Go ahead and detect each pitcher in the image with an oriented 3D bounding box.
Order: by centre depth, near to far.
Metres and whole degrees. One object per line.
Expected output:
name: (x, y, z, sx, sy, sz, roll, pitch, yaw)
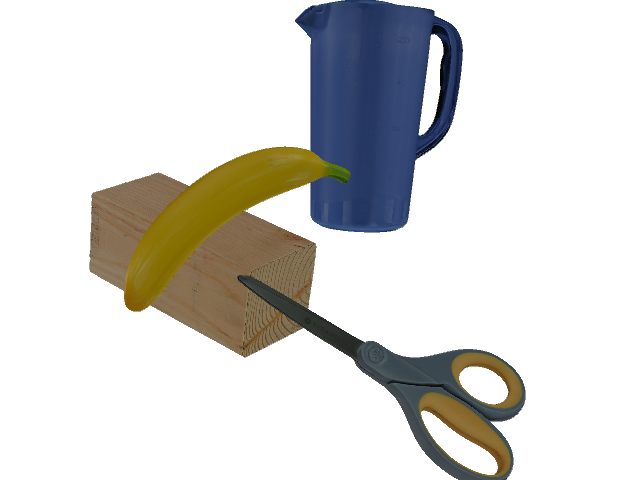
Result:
pitcher: (0.059, -0.135, 1.154, 0.149, 0.243, 0.144, 8, 10, 25)

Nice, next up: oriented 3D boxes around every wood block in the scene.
wood block: (-0.115, 0.018, 1.003, 0.206, 0.090, 0.090, 24, 30, 32)

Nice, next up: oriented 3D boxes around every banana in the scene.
banana: (-0.075, -0.016, 0.780, 0.198, 0.069, 0.037, -30, 30, 8)

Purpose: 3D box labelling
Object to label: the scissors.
scissors: (0.049, 0.068, 0.666, 0.096, 0.202, 0.016, -39, -11, -36)
